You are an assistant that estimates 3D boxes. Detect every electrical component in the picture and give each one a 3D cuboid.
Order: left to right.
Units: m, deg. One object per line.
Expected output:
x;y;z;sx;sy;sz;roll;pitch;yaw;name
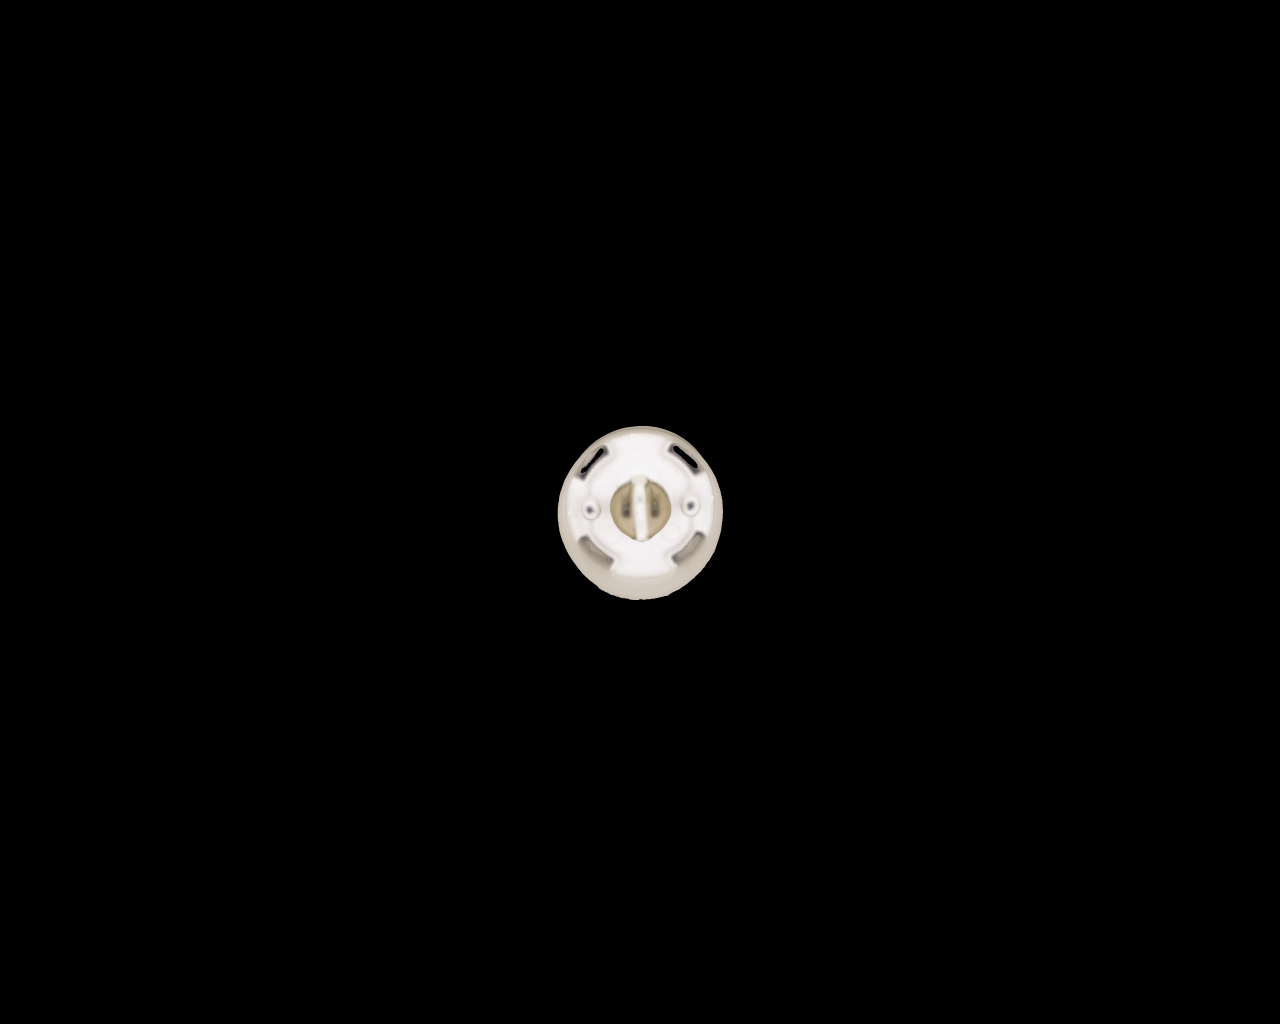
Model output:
0.001;-0.003;0.650;0.099;0.099;0.064;0;16;0;electrical component
